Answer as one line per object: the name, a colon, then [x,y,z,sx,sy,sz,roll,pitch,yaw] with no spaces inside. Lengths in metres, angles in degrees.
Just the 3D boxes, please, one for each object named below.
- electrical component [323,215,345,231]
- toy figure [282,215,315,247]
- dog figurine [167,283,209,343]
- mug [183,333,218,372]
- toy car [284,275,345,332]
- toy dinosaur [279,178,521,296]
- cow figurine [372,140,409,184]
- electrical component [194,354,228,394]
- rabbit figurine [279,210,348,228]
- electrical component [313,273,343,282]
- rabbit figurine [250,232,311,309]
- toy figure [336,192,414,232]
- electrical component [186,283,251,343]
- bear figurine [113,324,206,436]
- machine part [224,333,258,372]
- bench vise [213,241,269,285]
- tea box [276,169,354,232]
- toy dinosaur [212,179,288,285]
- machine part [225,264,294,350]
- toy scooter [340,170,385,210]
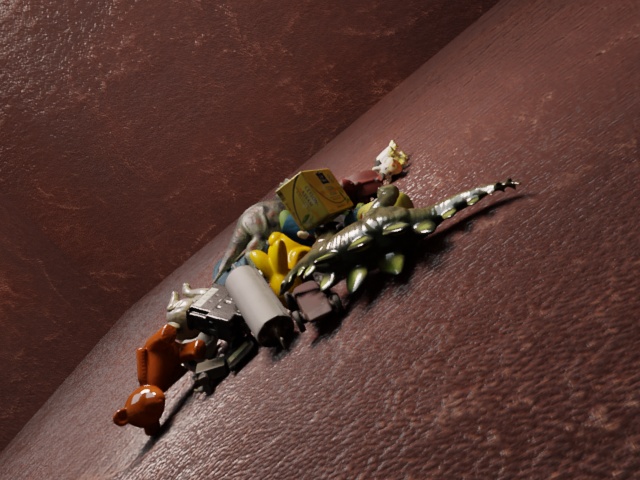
electrical component: [0.035,-0.016,1.189,0.074,0.119,0.048,-57,37,25]
toy figure: [-0.003,-0.002,1.108,0.064,0.154,0.057,-61,-6,-50]
dog figurine: [-0.231,0.166,1.208,0.191,0.121,0.172,-1,30,9]
mug: [-0.277,0.252,1.263,0.110,0.080,0.107,-28,26,15]
toy car: [-0.012,0.116,0.969,0.089,0.053,0.202,-22,13,-7]
toy dinosaur: [0.105,-0.004,0.905,0.471,0.105,0.199,-31,17,23]
cow figurine: [0.175,-0.195,1.407,0.098,0.068,0.167,-42,8,24]
electrical component: [-0.225,0.274,1.102,0.078,0.045,0.102,-15,11,-13]
rabbit figurine: [-0.015,-0.018,1.260,0.170,0.159,0.121,-60,26,-10]
electrical component: [0.006,0.062,1.074,0.094,0.063,0.021,-25,-10,31]
rabbit figurine: [-0.064,0.064,1.138,0.122,0.162,0.173,-23,37,23]
toy figure: [0.109,-0.043,1.081,0.089,0.082,0.180,-49,12,-35]
electrical component: [-0.192,0.151,1.113,0.134,0.058,0.115,13,33,22]
bear figurine: [-0.333,0.290,1.105,0.132,0.120,0.196,-26,40,35]
machine part: [-0.168,0.223,1.113,0.084,0.039,0.139,-52,16,-7]
bench vise: [-0.230,0.073,1.562,0.223,0.129,0.241,-60,16,-11]
tea box: [-0.006,-0.081,1.047,0.068,0.098,0.169,-35,-2,21]
toy dinosaur: [-0.135,-0.040,1.428,0.405,0.192,0.131,-23,-7,-31]
machine part: [-0.118,0.124,1.033,0.079,0.079,0.243,-42,45,-2]
toy scooter: [0.101,-0.121,1.302,0.135,0.075,0.183,-21,-14,11]
